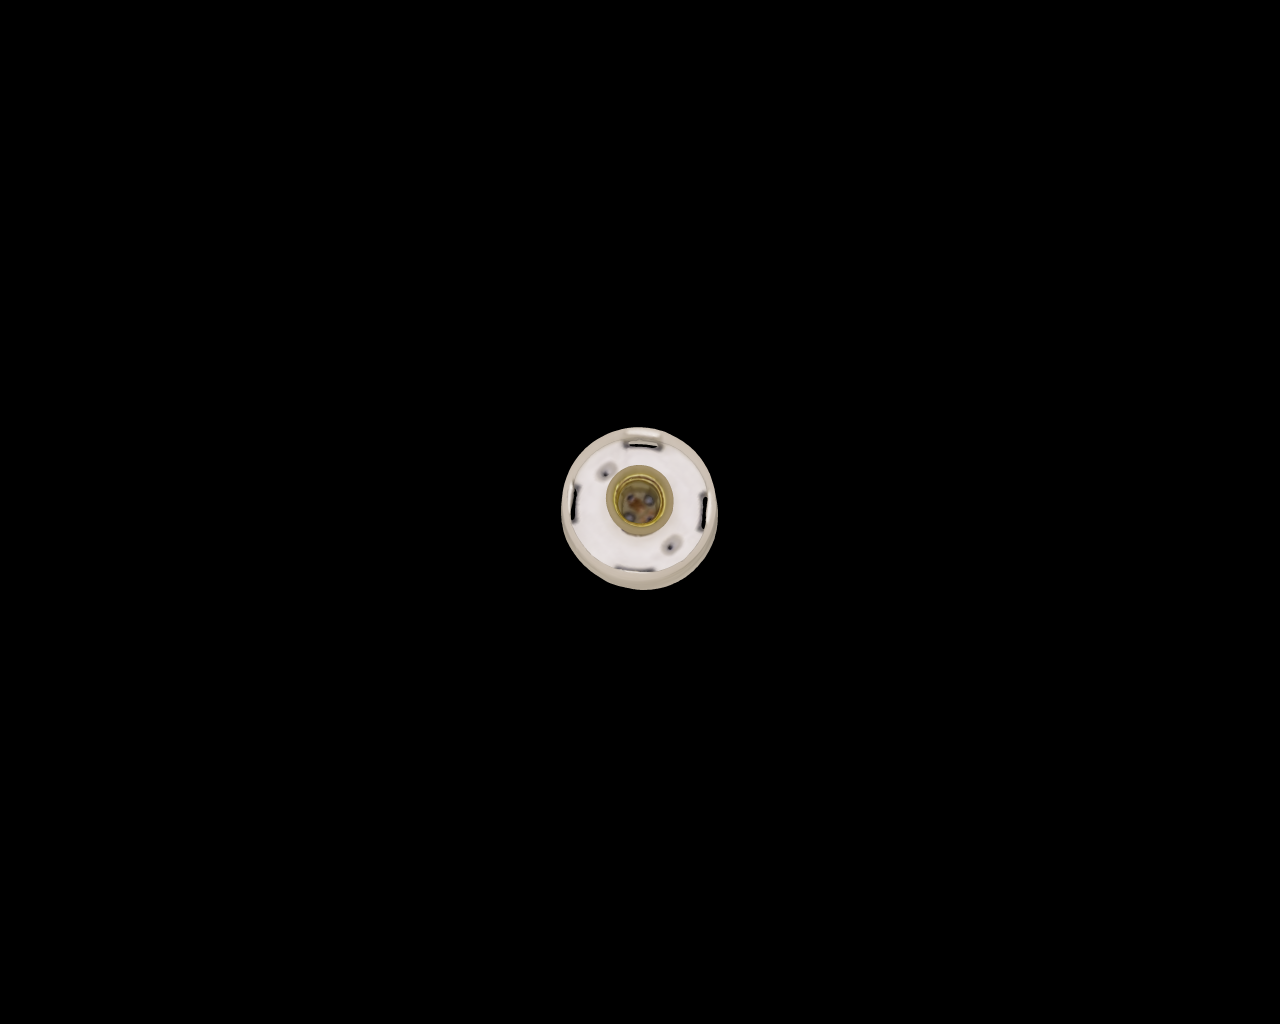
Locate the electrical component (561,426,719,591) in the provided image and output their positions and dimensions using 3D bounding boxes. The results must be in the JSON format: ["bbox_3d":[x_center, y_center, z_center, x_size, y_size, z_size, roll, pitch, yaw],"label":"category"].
[{"bbox_3d":[0.001,-0.003,0.650,0.099,0.099,0.064,0,-12,0],"label":"electrical component"}]
